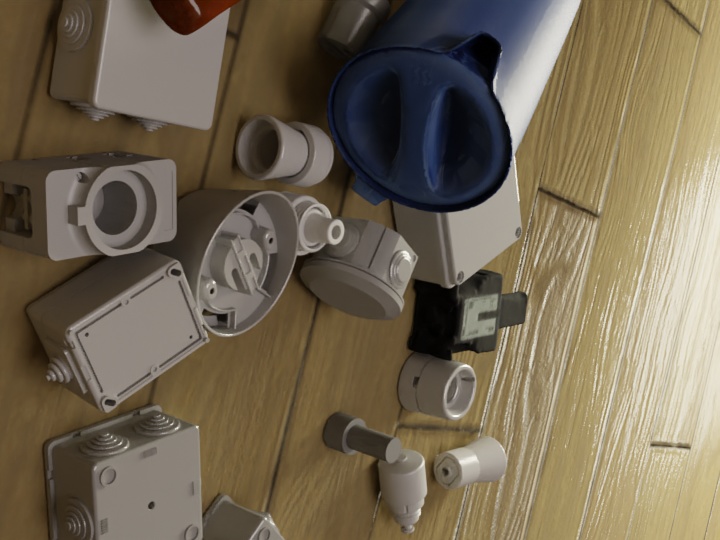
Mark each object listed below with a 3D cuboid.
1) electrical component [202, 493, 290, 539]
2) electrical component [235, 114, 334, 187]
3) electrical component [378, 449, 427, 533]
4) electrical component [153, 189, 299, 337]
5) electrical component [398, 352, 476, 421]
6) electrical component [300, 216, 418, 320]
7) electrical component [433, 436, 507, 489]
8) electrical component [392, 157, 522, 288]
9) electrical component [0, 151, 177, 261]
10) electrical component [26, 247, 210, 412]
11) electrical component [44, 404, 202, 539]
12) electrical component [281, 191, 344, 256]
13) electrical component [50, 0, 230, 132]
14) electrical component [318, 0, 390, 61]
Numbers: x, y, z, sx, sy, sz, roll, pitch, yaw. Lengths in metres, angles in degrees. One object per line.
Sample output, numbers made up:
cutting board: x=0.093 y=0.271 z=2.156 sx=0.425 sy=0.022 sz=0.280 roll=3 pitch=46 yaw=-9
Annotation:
electrical component: x=-0.089 y=0.225 z=0.774 sx=0.099 sy=0.048 sz=0.099 roll=-54 pitch=136 yaw=-26
electrical component: x=-0.051 y=-0.081 z=0.739 sx=0.055 sy=0.045 sz=0.045 roll=4 pitch=97 yaw=-52
electrical component: x=0.038 y=0.192 z=0.929 sx=0.040 sy=0.040 sz=0.078 roll=-29 pitch=121 yaw=-43
electrical component: x=-0.085 y=-0.007 z=0.702 sx=0.099 sy=0.064 sz=0.099 roll=-18 pitch=113 yaw=-47
electrical component: x=0.068 y=0.101 z=0.935 sx=0.055 sy=0.047 sz=0.055 roll=-18 pitch=113 yaw=-47
electrical component: x=0.000 y=0.000 z=0.798 sx=0.080 sy=0.080 sz=0.051 roll=47 pitch=58 yaw=-46
electrical component: x=0.100 y=0.182 z=1.003 sx=0.065 sy=0.044 sz=0.044 roll=-5 pitch=104 yaw=-45
electrical component: x=0.081 y=-0.057 z=0.899 sx=0.109 sy=0.056 sz=0.108 roll=-35 pitch=125 yaw=-41
electrical component: x=-0.152 y=-0.038 z=0.618 sx=0.089 sy=0.056 sz=0.050 roll=-14 pitch=110 yaw=-49
electrical component: x=-0.151 y=0.035 z=0.642 sx=0.096 sy=0.061 sz=0.061 roll=-36 pitch=126 yaw=-30
electrical component: x=-0.146 y=0.142 z=0.681 sx=0.100 sy=0.048 sz=0.099 roll=-16 pitch=112 yaw=-48
electrical component: x=-0.040 y=-0.031 z=0.753 sx=0.043 sy=0.062 sz=0.043 roll=-18 pitch=113 yaw=-48
electrical component: x=-0.128 y=-0.133 z=0.627 sx=0.100 sy=0.048 sz=0.099 roll=5 pitch=96 yaw=-51
electrical component: x=-0.005 y=-0.178 z=0.774 sx=0.040 sy=0.040 sz=0.046 roll=36 pitch=77 yaw=-49
